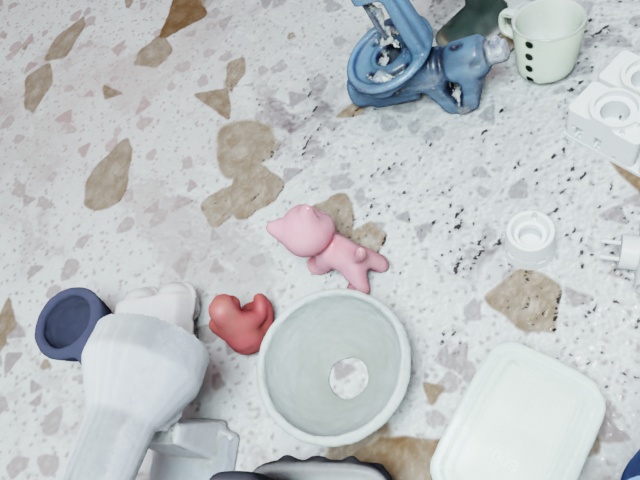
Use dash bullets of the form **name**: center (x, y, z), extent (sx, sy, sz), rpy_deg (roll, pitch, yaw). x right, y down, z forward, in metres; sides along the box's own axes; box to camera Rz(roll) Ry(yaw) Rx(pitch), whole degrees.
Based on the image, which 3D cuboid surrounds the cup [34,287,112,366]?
- **cup**: center (-0.284, 0.125, 0.719), extent (0.092, 0.095, 0.117), rpy_deg (-41, 59, -4)

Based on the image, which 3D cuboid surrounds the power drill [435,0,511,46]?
- **power drill**: center (0.185, -0.340, 0.728), extent (0.230, 0.209, 0.075), rpy_deg (-45, 59, -7)

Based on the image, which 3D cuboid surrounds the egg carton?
- **egg carton**: center (-0.202, 0.126, 0.706), extent (0.107, 0.069, 0.150), rpy_deg (-10, 62, 14)

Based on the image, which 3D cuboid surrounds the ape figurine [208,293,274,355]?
- **ape figurine**: center (-0.099, 0.092, 0.675), extent (0.077, 0.092, 0.076), rpy_deg (-10, 62, 14)

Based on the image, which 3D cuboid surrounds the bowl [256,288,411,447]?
- **bowl**: center (0.021, 0.141, 0.621), extent (0.167, 0.075, 0.167), rpy_deg (-8, 62, 15)

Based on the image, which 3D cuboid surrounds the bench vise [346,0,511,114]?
- **bench vise**: center (0.117, -0.252, 0.700), extent (0.207, 0.220, 0.121), rpy_deg (-14, 61, 12)

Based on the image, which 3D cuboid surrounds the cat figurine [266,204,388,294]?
- **cat figurine**: center (0.006, 0.002, 0.670), extent (0.127, 0.118, 0.067), rpy_deg (25, 75, 27)

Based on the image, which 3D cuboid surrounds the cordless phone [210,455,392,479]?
- **cordless phone**: center (-0.011, 0.239, 0.517), extent (0.147, 0.185, 0.094), rpy_deg (-9, 62, 14)

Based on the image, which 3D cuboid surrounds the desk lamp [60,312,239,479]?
- **desk lamp**: center (-0.165, 0.198, 0.573), extent (0.117, 0.214, 0.203), rpy_deg (-3, 64, 17)
